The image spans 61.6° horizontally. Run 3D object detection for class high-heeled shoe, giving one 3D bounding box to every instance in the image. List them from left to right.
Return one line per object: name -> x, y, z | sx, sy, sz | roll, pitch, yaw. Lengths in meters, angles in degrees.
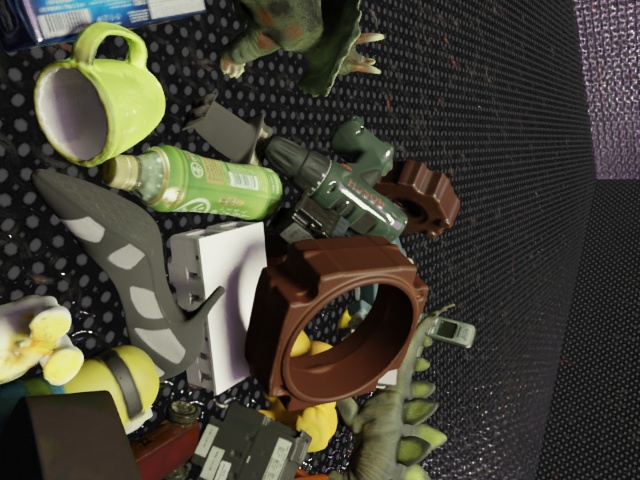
high-heeled shoe -> -0.215, 0.047, 0.555 | 0.248, 0.086, 0.145 | 40, 101, -23

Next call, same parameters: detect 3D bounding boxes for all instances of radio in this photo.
radio -> -0.217, 0.240, 0.407 | 0.073, 0.131, 0.229 | 12, 116, -46

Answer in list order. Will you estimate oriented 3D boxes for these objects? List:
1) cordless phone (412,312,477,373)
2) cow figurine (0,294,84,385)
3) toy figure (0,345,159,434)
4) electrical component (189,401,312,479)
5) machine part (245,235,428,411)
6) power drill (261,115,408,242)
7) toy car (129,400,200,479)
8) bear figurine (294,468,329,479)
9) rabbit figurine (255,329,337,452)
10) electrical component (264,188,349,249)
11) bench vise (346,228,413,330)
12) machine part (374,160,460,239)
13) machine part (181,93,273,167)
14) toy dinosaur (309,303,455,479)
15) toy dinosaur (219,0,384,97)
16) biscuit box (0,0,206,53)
cordless phone -> 0.190, 0.199, 1.008 | 0.146, 0.184, 0.088 | -60, 142, -31
cow figurine -> -0.285, 0.099, 0.427 | 0.167, 0.098, 0.068 | -26, 120, -29
toy figure -> -0.234, 0.153, 0.492 | 0.180, 0.082, 0.089 | -2, 117, -46
electrical component -> -0.092, 0.269, 0.661 | 0.115, 0.134, 0.058 | -63, 154, -26
machine part -> 0.021, 0.101, 0.648 | 0.201, 0.087, 0.201 | -3, 120, -31
power drill -> 0.035, -0.108, 0.784 | 0.232, 0.086, 0.207 | 38, 29, -11
toy car -> -0.197, 0.238, 0.564 | 0.202, 0.053, 0.089 | -11, 116, -66
bear figurine -> -0.067, 0.370, 0.753 | 0.195, 0.132, 0.120 | 34, 64, -31
rabbit figurine -> -0.029, 0.196, 0.768 | 0.162, 0.122, 0.173 | -15, 87, -56
electrical component -> -0.001, -0.002, 0.681 | 0.119, 0.075, 0.048 | 43, 46, -17
bench vise -> 0.070, 0.044, 0.850 | 0.223, 0.129, 0.241 | 43, 34, -39
machine part -> 0.154, -0.071, 0.944 | 0.179, 0.180, 0.056 | 50, 58, -45
machine part -> -0.110, -0.136, 0.679 | 0.138, 0.039, 0.084 | 24, 82, -55
toy dinosaur -> 0.103, 0.315, 0.889 | 0.105, 0.199, 0.471 | 38, 65, -53
toy dinosaur -> -0.065, -0.307, 0.590 | 0.404, 0.192, 0.131 | 53, 51, -44
biscuit box -> -0.205, -0.229, 0.513 | 0.203, 0.063, 0.059 | -38, 124, -46
